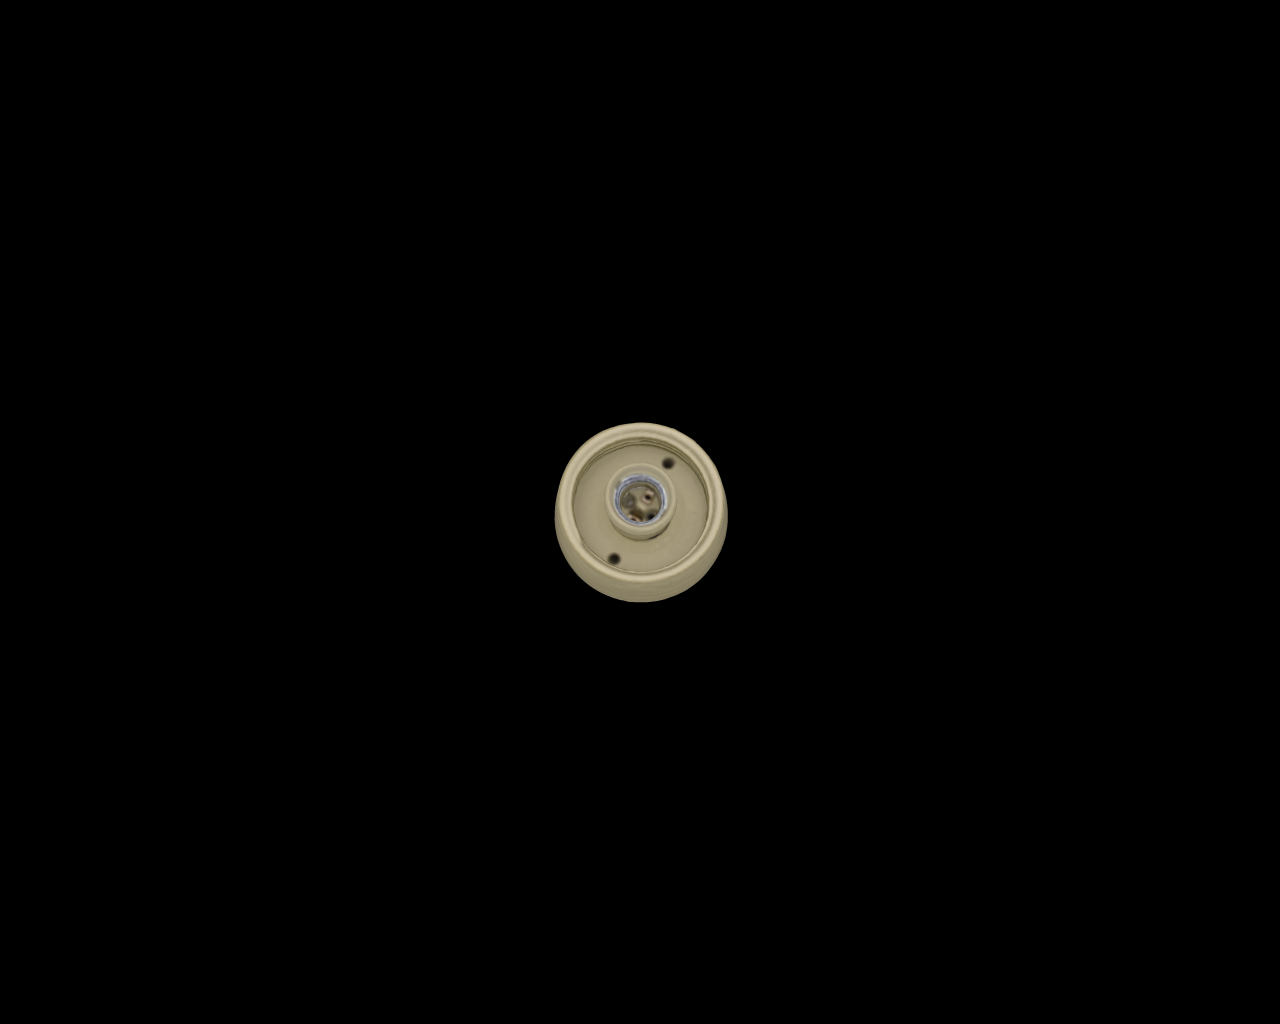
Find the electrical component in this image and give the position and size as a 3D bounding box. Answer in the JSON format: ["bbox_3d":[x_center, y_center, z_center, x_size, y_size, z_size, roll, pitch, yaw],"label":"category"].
[{"bbox_3d":[0.001,-0.003,0.650,0.108,0.108,0.060,0,-13,0],"label":"electrical component"}]
